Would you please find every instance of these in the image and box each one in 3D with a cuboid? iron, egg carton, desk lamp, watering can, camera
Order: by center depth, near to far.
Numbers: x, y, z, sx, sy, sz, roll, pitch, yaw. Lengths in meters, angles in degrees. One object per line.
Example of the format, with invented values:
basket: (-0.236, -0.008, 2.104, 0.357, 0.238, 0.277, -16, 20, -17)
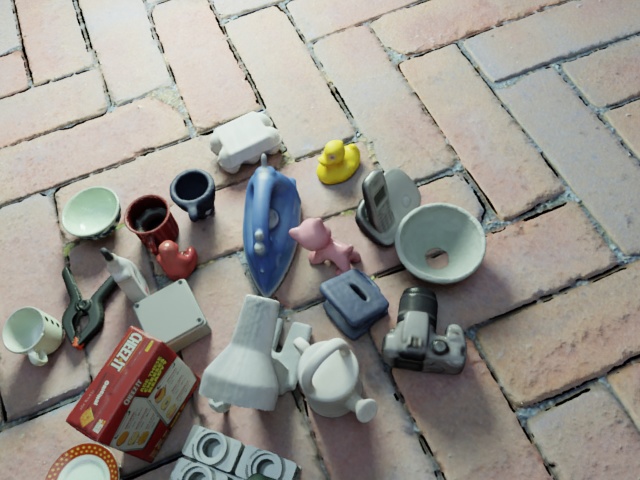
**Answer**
watering can: (0.021, 0.218, 0.919, 0.172, 0.194, 0.101, 20, 65, 16)
desk lamp: (-0.100, 0.190, 0.936, 0.117, 0.214, 0.203, 11, 63, 12)
camera: (0.184, 0.151, 0.992, 0.143, 0.101, 0.137, 6, 62, 9)
iron: (-0.103, -0.032, 1.100, 0.118, 0.141, 0.258, -2, 61, 5)
egg carton: (-0.162, -0.214, 1.248, 0.150, 0.069, 0.107, -29, 62, -10)

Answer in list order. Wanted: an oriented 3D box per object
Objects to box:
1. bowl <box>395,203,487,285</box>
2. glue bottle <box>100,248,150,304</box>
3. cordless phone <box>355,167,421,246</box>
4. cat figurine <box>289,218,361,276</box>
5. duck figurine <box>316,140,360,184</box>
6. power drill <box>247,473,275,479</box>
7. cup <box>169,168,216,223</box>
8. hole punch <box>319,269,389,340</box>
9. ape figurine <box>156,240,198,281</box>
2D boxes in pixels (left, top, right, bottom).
bowl: (0.223, 0.018, 1.076, 0.167, 0.075, 0.167, -3, 61, 5)
glue bottle: (-0.364, 0.060, 1.059, 0.037, 0.173, 0.078, -27, 62, -9)
cordless phone: (0.128, -0.089, 1.082, 0.094, 0.185, 0.148, 27, 67, 19)
cat figurine: (0.010, 0.004, 1.082, 0.127, 0.118, 0.067, 23, 66, 18)
duck figurine: (0.037, -0.175, 1.196, 0.105, 0.086, 0.077, -35, 63, -13)
power drill: (0.001, 0.405, 0.810, 0.229, 0.209, 0.076, 18, 65, 15)
cup: (-0.248, -0.073, 1.165, 0.091, 0.095, 0.117, -10, 61, 1)
hole punch: (0.062, 0.106, 1.035, 0.101, 0.091, 0.108, -37, 64, -14)
ape figurine: (-0.284, 0.033, 1.112, 0.077, 0.092, 0.076, 5, 62, 9)
